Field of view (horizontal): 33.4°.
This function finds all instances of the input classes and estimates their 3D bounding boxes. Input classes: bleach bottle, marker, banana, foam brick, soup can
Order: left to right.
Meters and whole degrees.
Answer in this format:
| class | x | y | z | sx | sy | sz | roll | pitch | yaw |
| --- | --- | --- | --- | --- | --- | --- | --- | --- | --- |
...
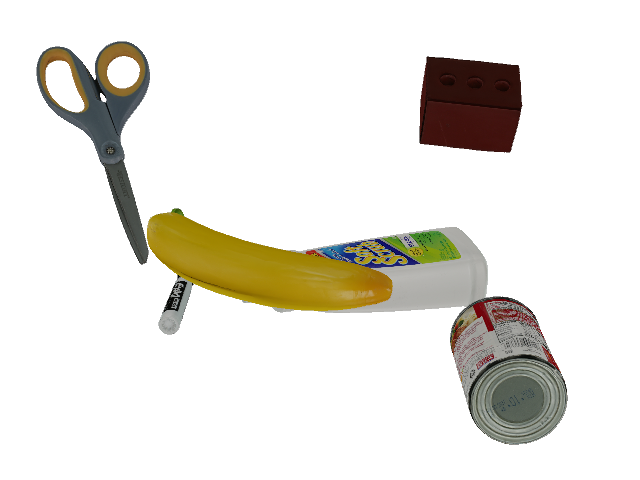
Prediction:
| class | x | y | z | sx | sy | sz | roll | pitch | yaw |
| --- | --- | --- | --- | --- | --- | --- | --- | --- | --- |
| marker | -0.134 | 0.054 | 1.016 | 0.020 | 0.020 | 0.121 | 0 | 22 | 2 |
| banana | -0.050 | 0.011 | 0.694 | 0.198 | 0.037 | 0.069 | 20 | 37 | 34 |
| bleach bottle | 0.041 | 0.041 | 1.125 | 0.250 | 0.068 | 0.103 | -7 | 30 | -15 |
| foam brick | 0.121 | -0.110 | 0.865 | 0.078 | 0.053 | 0.051 | 5 | -40 | 1 |
| soup can | 0.131 | 0.089 | 0.753 | 0.068 | 0.068 | 0.102 | 0 | 20 | 0 |

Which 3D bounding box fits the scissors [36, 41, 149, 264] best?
| class | x | y | z | sx | sy | sz | roll | pitch | yaw |
| --- | --- | --- | --- | --- | --- | --- | --- | --- | --- |
| scissors | -0.148 | -0.081 | 0.824 | 0.096 | 0.202 | 0.016 | -30 | -20 | -18 |
